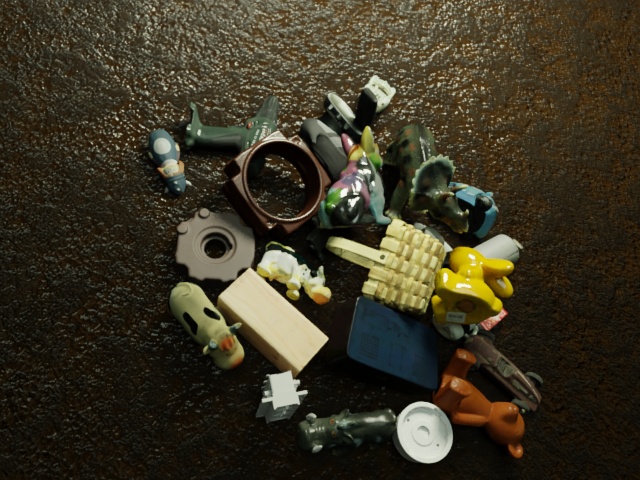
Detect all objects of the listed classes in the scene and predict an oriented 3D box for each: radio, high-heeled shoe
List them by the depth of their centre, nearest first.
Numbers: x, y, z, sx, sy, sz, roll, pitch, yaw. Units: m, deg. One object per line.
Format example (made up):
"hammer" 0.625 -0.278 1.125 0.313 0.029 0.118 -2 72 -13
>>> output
"radio" 0.126 0.206 1.040 0.229 0.073 0.131 27 56 -28
"high-heeled shoe" 0.055 -0.202 1.304 0.248 0.086 0.145 36 21 -17

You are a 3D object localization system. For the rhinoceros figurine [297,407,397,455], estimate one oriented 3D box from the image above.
"rhinoceros figurine" 0.049 0.348 0.975 0.190 0.112 0.073 1 65 -21

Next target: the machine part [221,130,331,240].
"machine part" -0.092 -0.119 1.164 0.201 0.087 0.201 -39 99 -27

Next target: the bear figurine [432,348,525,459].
"bear figurine" 0.323 0.322 1.042 0.196 0.131 0.120 26 40 9

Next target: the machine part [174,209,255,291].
"machine part" -0.217 0.020 1.116 0.179 0.056 0.179 5 63 -11

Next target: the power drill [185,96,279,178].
"power drill" -0.206 -0.260 1.257 0.207 0.086 0.232 12 64 -15

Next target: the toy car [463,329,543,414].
"toy car" 0.382 0.273 1.112 0.202 0.053 0.089 42 59 2

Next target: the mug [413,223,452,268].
"mug" 0.235 0.009 1.199 0.081 0.109 0.107 -31 61 -18

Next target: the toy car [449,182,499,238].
"toy car" 0.345 -0.083 1.280 0.162 0.109 0.103 29 37 16

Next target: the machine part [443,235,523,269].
"machine part" 0.365 0.052 1.218 0.243 0.079 0.079 -26 71 -23

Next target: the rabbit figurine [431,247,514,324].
"rabbit figurine" 0.305 0.074 1.082 0.163 0.121 0.173 -4 36 15

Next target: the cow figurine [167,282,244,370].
"cow figurine" -0.211 0.158 1.005 0.085 0.127 0.195 -35 73 -23

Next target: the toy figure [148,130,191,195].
"toy figure" -0.337 -0.170 1.189 0.064 0.057 0.154 -31 71 16

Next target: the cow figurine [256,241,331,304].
"cow figurine" -0.048 0.070 1.124 0.167 0.068 0.098 23 54 -1

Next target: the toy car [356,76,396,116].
"toy car" 0.146 -0.370 1.363 0.073 0.056 0.202 34 32 -4

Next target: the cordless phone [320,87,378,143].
"cordless phone" 0.075 -0.316 1.283 0.089 0.184 0.147 -30 73 -20

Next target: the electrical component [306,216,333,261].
"electrical component" -0.002 -0.004 1.164 0.021 0.093 0.063 11 49 42

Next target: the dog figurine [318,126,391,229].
"dog figurine" 0.071 -0.133 1.157 0.191 0.109 0.219 -2 84 -44

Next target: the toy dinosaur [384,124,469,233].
"toy dinosaur" 0.220 -0.180 1.208 0.131 0.192 0.405 5 52 -16
